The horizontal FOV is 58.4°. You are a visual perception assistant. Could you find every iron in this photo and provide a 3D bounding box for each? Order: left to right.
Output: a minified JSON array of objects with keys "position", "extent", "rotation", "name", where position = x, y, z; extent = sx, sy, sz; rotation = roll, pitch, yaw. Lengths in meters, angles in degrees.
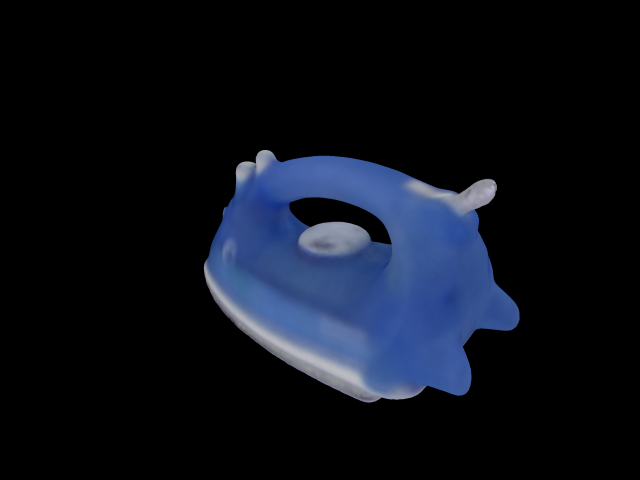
[{"position":[0.004,0.001,0.400],"extent":[0.257,0.141,0.119],"rotation":[18,32,32],"name":"iron"}]
